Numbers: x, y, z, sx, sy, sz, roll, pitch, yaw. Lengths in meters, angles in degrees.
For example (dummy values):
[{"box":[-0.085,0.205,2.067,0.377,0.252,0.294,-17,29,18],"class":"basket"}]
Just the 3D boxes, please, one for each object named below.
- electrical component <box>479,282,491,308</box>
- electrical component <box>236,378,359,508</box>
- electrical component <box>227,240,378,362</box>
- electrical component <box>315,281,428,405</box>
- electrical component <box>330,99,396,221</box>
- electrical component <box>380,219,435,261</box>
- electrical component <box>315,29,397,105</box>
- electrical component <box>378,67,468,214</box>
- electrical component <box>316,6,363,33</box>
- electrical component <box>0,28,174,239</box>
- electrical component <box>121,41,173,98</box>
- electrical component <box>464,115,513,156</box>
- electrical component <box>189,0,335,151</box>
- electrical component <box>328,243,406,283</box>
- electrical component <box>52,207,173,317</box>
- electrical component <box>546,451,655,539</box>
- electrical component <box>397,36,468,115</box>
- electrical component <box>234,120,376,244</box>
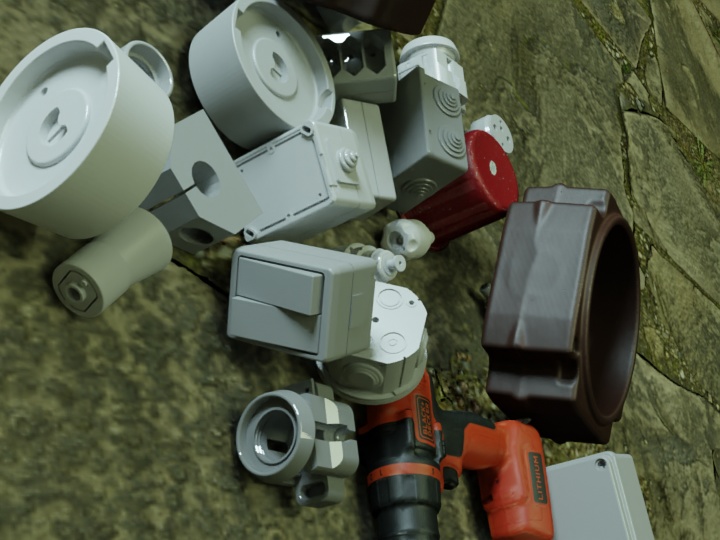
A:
[{"box":[0.133,0.036,0.995,0.061,0.035,0.035,47,37,-24],"class":"electrical component"},{"box":[-0.040,0.107,0.677,0.057,0.058,0.078,24,52,-51],"class":"electrical component"},{"box":[-0.045,0.018,0.696,0.061,0.096,0.061,-12,110,-57],"class":"electrical component"},{"box":[0.009,0.050,0.755,0.051,0.080,0.080,97,1,-50],"class":"electrical component"},{"box":[-0.021,-0.087,0.835,0.076,0.047,0.083,4,68,-38],"class":"electrical component"},{"box":[0.044,-0.026,0.904,0.061,0.035,0.035,-7,77,-59],"class":"electrical component"},{"box":[-0.015,-0.150,0.867,0.075,0.083,0.047,90,-7,-67],"class":"electrical component"},{"box":[0.042,-0.104,0.891,0.048,0.100,0.099,18,55,-34],"class":"electrical component"},{"box":[-0.020,-0.238,0.934,0.062,0.043,0.043,58,33,-12],"class":"electrical component"},{"box":[-0.150,-0.068,0.583,0.060,0.108,0.108,36,43,-49],"class":"electrical component"},{"box":[-0.146,-0.114,0.668,0.040,0.046,0.040,33,45,-42],"class":"electrical component"},{"box":[0.115,-0.122,1.047,0.045,0.055,0.045,33,45,-41],"class":"electrical component"},{"box":[-0.075,-0.137,0.773,0.108,0.060,0.108,33,45,-42],"class":"electrical component"},{"box":[0.000,0.000,0.788,0.040,0.078,0.040,11,74,-46],"class":"electrical component"},{"box":[-0.142,-0.003,0.610,0.044,0.044,0.065,58,38,-14],"class":"electrical component"},{"box":[0.179,0.214,0.884,0.056,0.109,0.108,15,59,-55],"class":"electrical component"},{"box":[0.067,-0.182,1.014,0.078,0.058,0.057,23,55,-48],"class":"electrical component"},{"box":[-0.034,-0.061,0.752,0.061,0.096,0.061,2,69,-56],"class":"electrical component"}]
